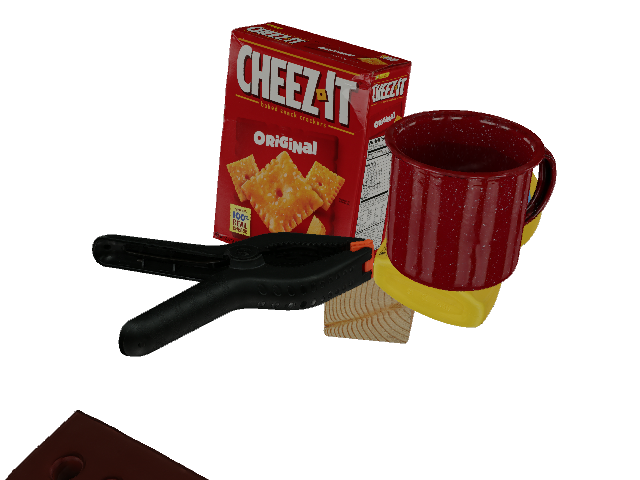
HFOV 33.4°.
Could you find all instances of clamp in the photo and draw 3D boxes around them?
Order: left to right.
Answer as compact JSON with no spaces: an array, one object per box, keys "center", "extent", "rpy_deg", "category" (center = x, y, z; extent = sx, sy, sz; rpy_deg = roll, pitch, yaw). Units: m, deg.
[{"center":[-0.064,0.022,0.786],"extent":[0.209,0.036,0.165],"rpy_deg":[-10,27,-22],"category":"clamp"}]

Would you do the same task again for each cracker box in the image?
[{"center":[-0.014,-0.080,1.004],"extent":[0.164,0.214,0.071],"rpy_deg":[22,28,30],"category":"cracker box"}]

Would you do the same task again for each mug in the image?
[{"center":[0.092,-0.026,0.644],"extent":[0.117,0.081,0.093],"rpy_deg":[-14,34,-27],"category":"mug"}]

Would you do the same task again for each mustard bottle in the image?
[{"center":[0.125,-0.022,0.864],"extent":[0.096,0.191,0.058],"rpy_deg":[23,-36,19],"category":"mustard bottle"}]

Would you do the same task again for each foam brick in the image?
[{"center":[-0.084,0.117,0.437],"extent":[0.078,0.051,0.052],"rpy_deg":[21,45,25],"category":"foam brick"}]

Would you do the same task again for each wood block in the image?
[{"center":[0.065,0.023,1.175],"extent":[0.091,0.090,0.206],"rpy_deg":[5,24,8],"category":"wood block"}]
